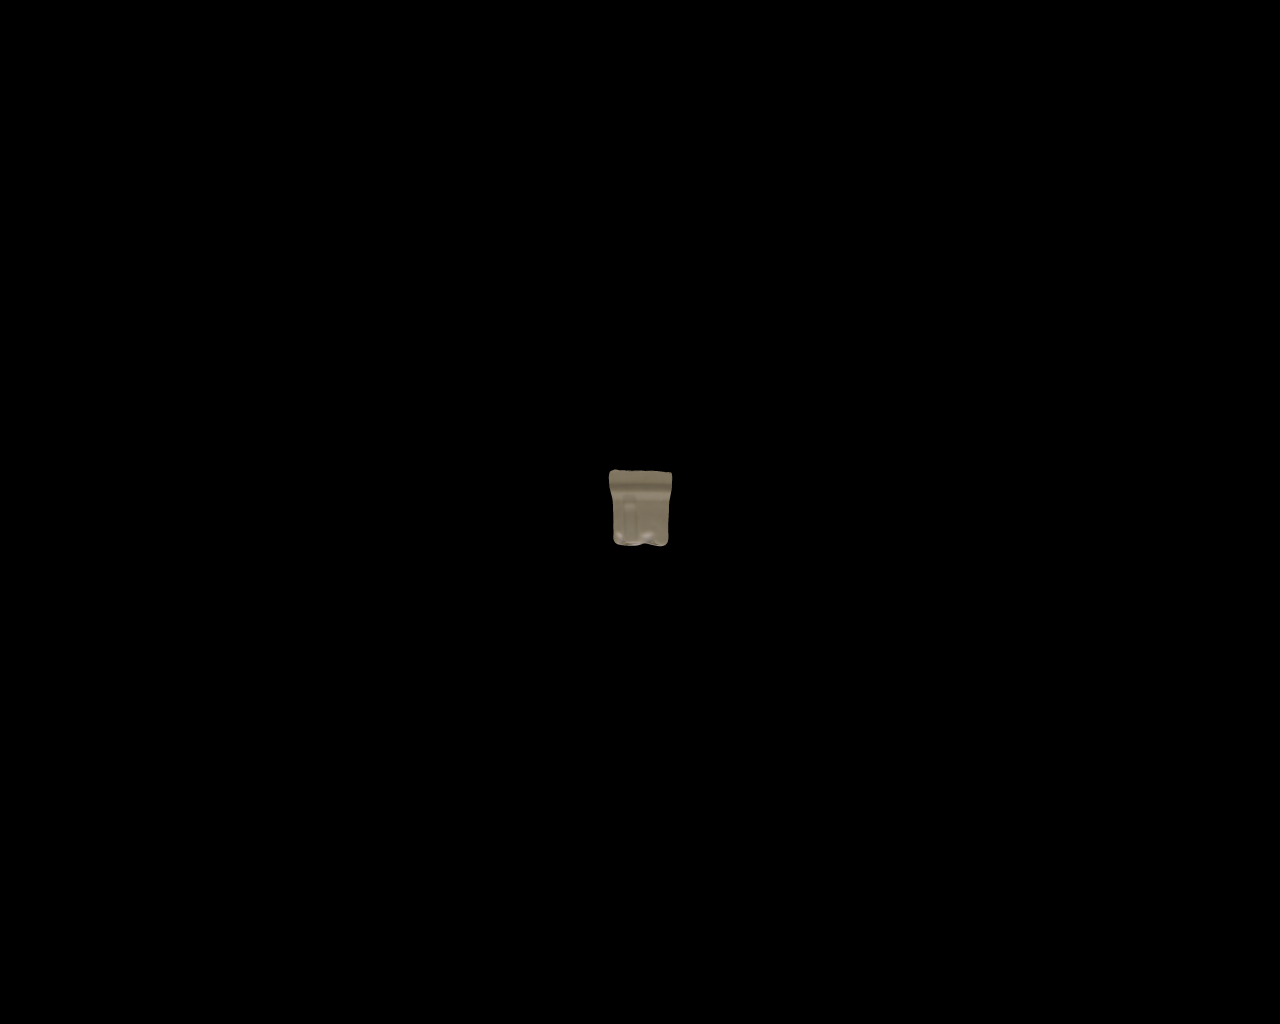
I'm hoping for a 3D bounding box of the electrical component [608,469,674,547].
[{"bbox_3d":[0.001,-0.003,0.650,0.040,0.046,0.040,0,0,0],"label":"electrical component"}]
